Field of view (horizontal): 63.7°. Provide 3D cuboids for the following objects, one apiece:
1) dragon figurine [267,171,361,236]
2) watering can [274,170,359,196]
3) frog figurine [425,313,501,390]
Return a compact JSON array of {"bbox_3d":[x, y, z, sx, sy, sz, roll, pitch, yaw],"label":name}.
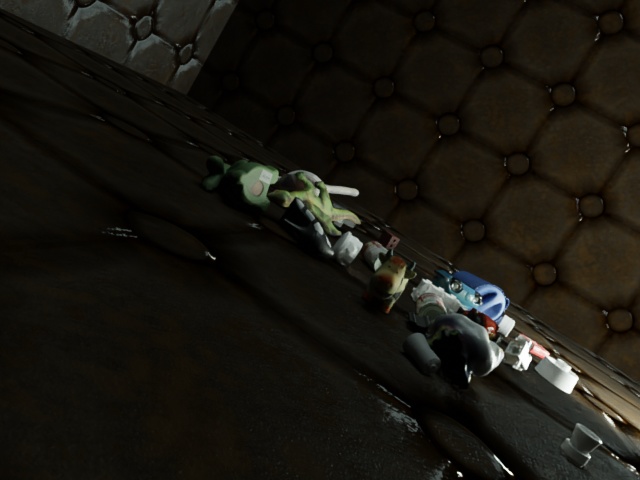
[{"bbox_3d":[0.005,-0.085,1.693,0.407,0.120,0.248,25,28,-26],"label":"dragon figurine"},{"bbox_3d":[-0.024,-0.195,1.892,0.348,0.103,0.226,9,12,0],"label":"watering can"},{"bbox_3d":[0.265,0.193,0.947,0.138,0.122,0.159,14,9,37],"label":"frog figurine"}]
